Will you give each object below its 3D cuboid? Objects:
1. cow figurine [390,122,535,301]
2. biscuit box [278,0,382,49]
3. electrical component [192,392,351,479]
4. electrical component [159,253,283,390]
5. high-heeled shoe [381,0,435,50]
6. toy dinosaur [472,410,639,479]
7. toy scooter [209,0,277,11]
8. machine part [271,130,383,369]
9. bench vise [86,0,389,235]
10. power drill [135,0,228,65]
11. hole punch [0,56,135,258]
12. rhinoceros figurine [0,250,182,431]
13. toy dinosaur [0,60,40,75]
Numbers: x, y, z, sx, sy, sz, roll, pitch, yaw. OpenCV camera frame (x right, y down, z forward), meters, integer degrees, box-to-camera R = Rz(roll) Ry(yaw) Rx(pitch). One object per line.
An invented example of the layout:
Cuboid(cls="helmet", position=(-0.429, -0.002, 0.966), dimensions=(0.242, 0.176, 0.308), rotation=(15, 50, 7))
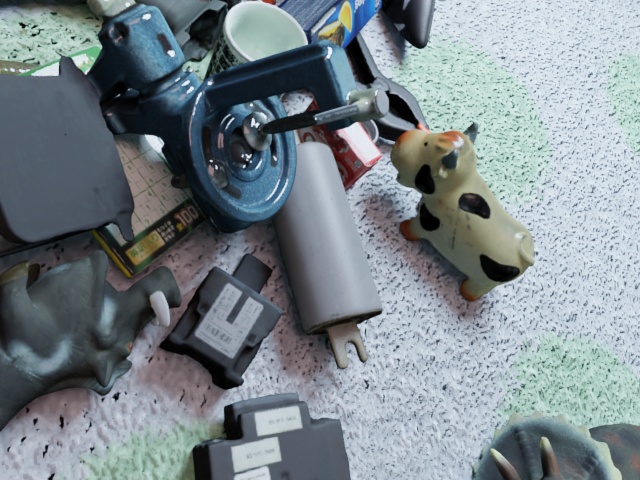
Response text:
Cuboid(cls="cow figurine", position=(0.148, -0.035, 0.565), dimensions=(0.195, 0.127, 0.085), rotation=(47, 54, -4))
Cuboid(cls="biscuit box", position=(0.009, -0.257, 0.610), dimensions=(0.063, 0.059, 0.203), rotation=(18, 51, 19))
Cuboid(cls="electrical component", position=(-0.036, 0.190, 0.419), dimensions=(0.115, 0.058, 0.134), rotation=(1, 68, -28))
Cuboid(cls="electrical component", position=(-0.073, 0.060, 0.462), dimensions=(0.075, 0.048, 0.119), rotation=(39, 59, -8))
Cuboid(cls="high-heeled shoe", position=(0.059, -0.356, 0.691), dimensions=(0.145, 0.086, 0.249), rotation=(-2, 68, -21))
Cuboid(cls="toy dinosaur", position=(0.304, 0.249, 0.532), dimensions=(0.405, 0.131, 0.192), rotation=(-1, 70, -33))
Cuboid(cls="toy scooter", position=(-0.087, -0.310, 0.599), dimensions=(0.135, 0.075, 0.184), rotation=(-38, 91, -32))
Cuboid(cls="machine part", position=(-0.001, -0.002, 0.506), dimensions=(0.079, 0.079, 0.243), rotation=(-8, 71, -29))
Cuboid(cls="bench vise", position=(-0.065, -0.104, 0.405), dimensions=(0.129, 0.241, 0.223), rotation=(-43, 122, -45))
Cuboid(cls="power drill", position=(-0.208, -0.231, 0.510), dimensions=(0.207, 0.086, 0.232), rotation=(33, 55, -1))
Cuboid(cls="hole punch", position=(-0.206, -0.048, 0.375), dimensions=(0.116, 0.092, 0.142), rotation=(-28, 98, -62))
Cuboid(cls="rhinoceros figurine", position=(-0.190, 0.070, 0.379), dimensions=(0.190, 0.073, 0.112), rotation=(-35, 96, -29))
Cuboid(cls="toy dinosaur", position=(-0.365, -0.076, 0.351), dimensions=(0.471, 0.105, 0.198), rotation=(-36, 95, -38))
